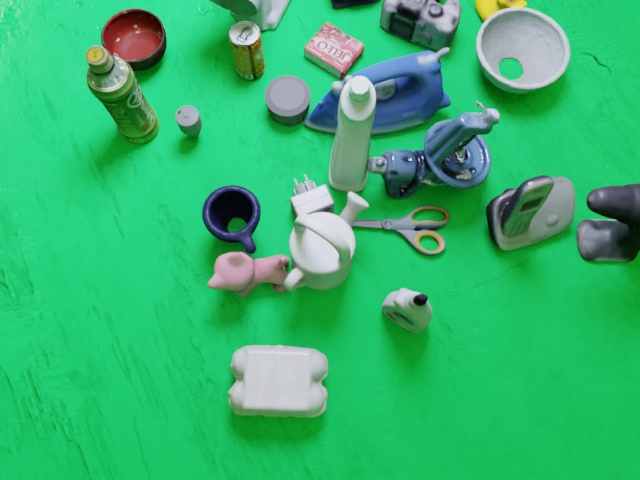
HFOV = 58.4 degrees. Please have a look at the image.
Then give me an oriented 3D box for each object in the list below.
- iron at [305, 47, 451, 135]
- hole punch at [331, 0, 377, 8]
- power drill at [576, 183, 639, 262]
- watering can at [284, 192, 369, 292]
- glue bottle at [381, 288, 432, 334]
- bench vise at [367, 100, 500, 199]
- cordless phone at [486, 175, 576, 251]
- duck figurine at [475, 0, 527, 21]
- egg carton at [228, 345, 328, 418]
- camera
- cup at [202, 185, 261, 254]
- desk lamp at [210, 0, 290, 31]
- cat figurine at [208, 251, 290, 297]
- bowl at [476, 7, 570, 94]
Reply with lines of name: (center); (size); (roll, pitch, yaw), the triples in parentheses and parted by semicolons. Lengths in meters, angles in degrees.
iron: (0.098, -0.258, 0.975); (0.258, 0.141, 0.118); (-16, 75, -6)
hole punch: (0.064, -0.504, 1.072); (0.108, 0.091, 0.101); (-13, 74, -5)
power drill: (0.485, -0.027, 0.881); (0.229, 0.208, 0.075); (0, 74, -1)
watering can: (0.006, 0.002, 0.870); (0.101, 0.194, 0.173); (17, 74, 4)
glue bottle: (0.137, 0.100, 0.855); (0.078, 0.173, 0.037); (29, 75, 8)
bench vise: (0.188, -0.128, 0.898); (0.207, 0.220, 0.121); (-25, 76, -8)
cordless phone: (0.348, -0.059, 0.900); (0.147, 0.185, 0.094); (-21, 75, -7)
duck figurine: (0.341, -0.450, 1.064); (0.077, 0.086, 0.104); (-38, 78, -11)
egg carton: (-0.062, 0.214, 0.872); (0.150, 0.069, 0.107); (1, 74, -1)
camera: (0.199, -0.443, 1.052); (0.143, 0.101, 0.137); (25, 75, 6)
cup: (-0.131, -0.021, 0.926); (0.092, 0.095, 0.117); (-29, 76, -9)
desk lamp: (-0.124, -0.463, 0.992); (0.118, 0.213, 0.203); (22, 75, 6)
cat figurine: (-0.110, 0.047, 0.895); (0.128, 0.118, 0.067); (-9, 74, -4)
bowl: (0.356, -0.329, 1.035); (0.167, 0.075, 0.167); (0, 74, -1)
